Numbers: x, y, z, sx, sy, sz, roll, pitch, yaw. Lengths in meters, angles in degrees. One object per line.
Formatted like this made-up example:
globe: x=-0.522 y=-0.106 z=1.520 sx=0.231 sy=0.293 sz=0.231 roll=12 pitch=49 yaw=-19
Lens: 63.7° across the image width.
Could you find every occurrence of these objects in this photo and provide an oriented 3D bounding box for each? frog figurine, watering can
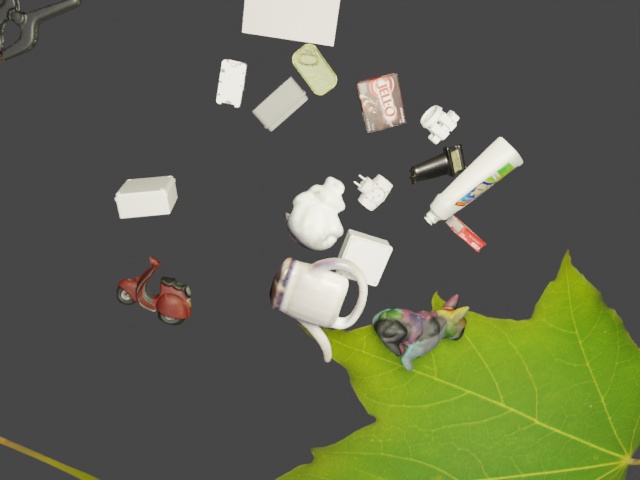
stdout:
frog figurine: x=0.004 y=-0.059 z=1.170 sx=0.137 sy=0.124 sz=0.157 roll=46 pitch=112 yaw=1
watering can: x=-0.017 y=0.165 z=1.243 sx=0.224 sy=0.106 sz=0.340 roll=20 pitch=127 yaw=0
